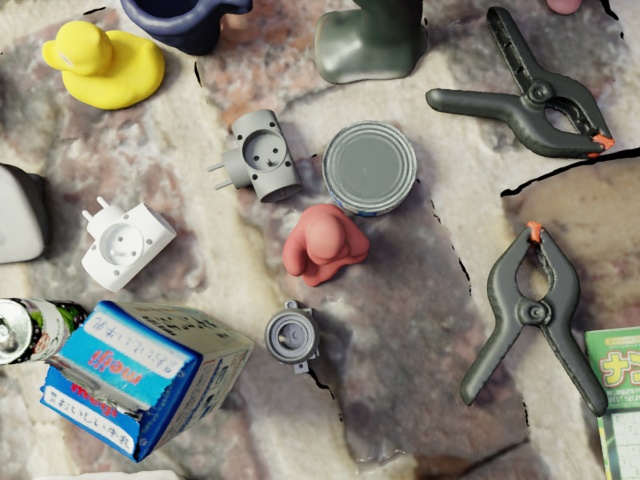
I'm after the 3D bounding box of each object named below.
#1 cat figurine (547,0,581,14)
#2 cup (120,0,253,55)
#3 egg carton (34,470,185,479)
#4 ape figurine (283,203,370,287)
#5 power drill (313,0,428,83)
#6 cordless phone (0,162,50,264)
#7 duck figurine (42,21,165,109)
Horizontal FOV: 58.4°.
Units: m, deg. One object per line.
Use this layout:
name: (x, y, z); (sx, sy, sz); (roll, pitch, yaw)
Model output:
cat figurine: (0.221, -0.264, 0.506); (0.127, 0.118, 0.067); (18, 84, 6)
cup: (-0.113, -0.214, 0.533); (0.117, 0.095, 0.092); (9, 83, 5)
egg carton: (-0.182, 0.252, 0.488); (0.150, 0.069, 0.107); (-5, 82, 3)
ape figurine: (0.005, 0.002, 0.498); (0.077, 0.092, 0.076); (5, 83, 5)
power drill: (0.033, -0.205, 0.465); (0.229, 0.208, 0.075); (-6, 82, 3)
cordless phone: (-0.333, -0.033, 0.478); (0.147, 0.185, 0.094); (-5, 82, 3)
duck figurine: (-0.205, -0.173, 0.538); (0.104, 0.086, 0.077); (-5, 82, 3)
